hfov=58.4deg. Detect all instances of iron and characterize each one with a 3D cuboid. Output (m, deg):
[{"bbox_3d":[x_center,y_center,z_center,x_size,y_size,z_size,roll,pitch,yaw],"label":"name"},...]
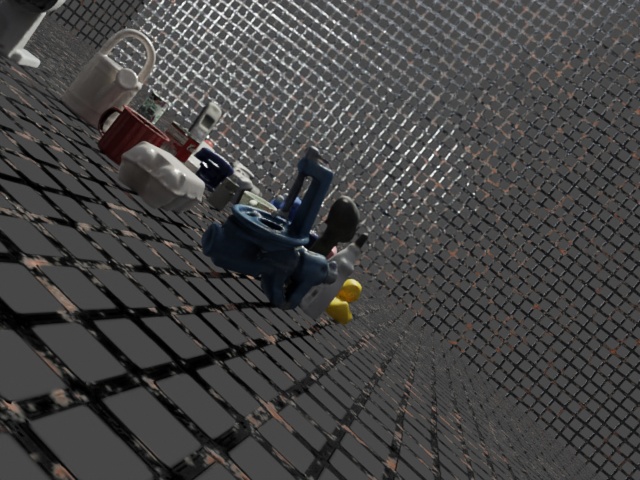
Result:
[{"bbox_3d":[-0.105,-0.067,1.495,0.118,0.141,0.259,40,3,12],"label":"iron"}]

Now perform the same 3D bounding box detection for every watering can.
[{"bbox_3d":[-0.384,-0.306,1.080,0.172,0.194,0.101,41,3,31],"label":"watering can"}]

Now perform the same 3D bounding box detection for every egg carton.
[{"bbox_3d":[-0.243,-0.093,0.886,0.107,0.069,0.150,40,3,4],"label":"egg carton"}]

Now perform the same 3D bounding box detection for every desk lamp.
[{"bbox_3d":[-0.523,-0.431,1.030,0.118,0.213,0.203,39,3,-17],"label":"desk lamp"}]

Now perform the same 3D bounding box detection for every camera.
[{"bbox_3d":[-0.227,-0.156,1.692,0.137,0.100,0.142,38,3,-31],"label":"camera"}]

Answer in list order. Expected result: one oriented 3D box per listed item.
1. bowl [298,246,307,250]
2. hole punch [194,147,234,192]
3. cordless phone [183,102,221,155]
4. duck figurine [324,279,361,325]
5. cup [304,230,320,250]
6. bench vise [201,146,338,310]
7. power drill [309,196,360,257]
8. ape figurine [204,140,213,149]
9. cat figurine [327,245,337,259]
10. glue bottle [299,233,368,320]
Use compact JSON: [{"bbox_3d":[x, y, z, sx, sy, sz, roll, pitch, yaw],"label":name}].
[{"bbox_3d":[-0.074,0.031,1.082,0.167,0.074,0.167,40,3,-2],"label":"bowl"},{"bbox_3d":[-0.292,-0.190,1.508,0.109,0.091,0.101,39,3,-20],"label":"hole punch"},{"bbox_3d":[-0.313,-0.274,1.577,0.093,0.185,0.148,42,4,38],"label":"cordless phone"},{"bbox_3d":[0.050,0.120,1.177,0.077,0.086,0.104,39,3,-6],"label":"duck figurine"},{"bbox_3d":[-0.044,0.020,1.419,0.118,0.095,0.091,38,4,-37],"label":"cup"},{"bbox_3d":[-0.041,-0.021,0.856,0.121,0.219,0.208,42,4,41],"label":"bench vise"},{"bbox_3d":[0.011,0.004,1.236,0.075,0.208,0.230,40,3,9],"label":"power drill"},{"bbox_3d":[-0.358,-0.261,1.719,0.076,0.092,0.078,40,3,1],"label":"ape figurine"},{"bbox_3d":[0.007,0.040,1.530,0.067,0.117,0.128,40,3,5],"label":"cat figurine"},{"bbox_3d":[0.027,0.056,1.007,0.037,0.173,0.078,38,3,-26],"label":"glue bottle"}]
